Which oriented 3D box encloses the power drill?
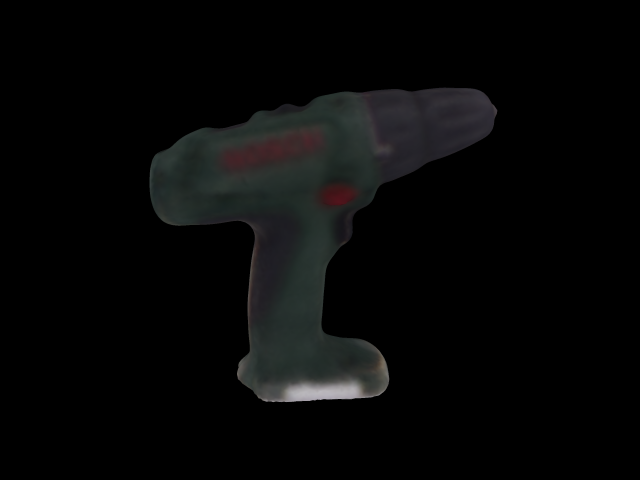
[{"bbox_3d":[0.004,0.001,0.400,0.229,0.208,0.075,-1,15,-5],"label":"power drill"}]
